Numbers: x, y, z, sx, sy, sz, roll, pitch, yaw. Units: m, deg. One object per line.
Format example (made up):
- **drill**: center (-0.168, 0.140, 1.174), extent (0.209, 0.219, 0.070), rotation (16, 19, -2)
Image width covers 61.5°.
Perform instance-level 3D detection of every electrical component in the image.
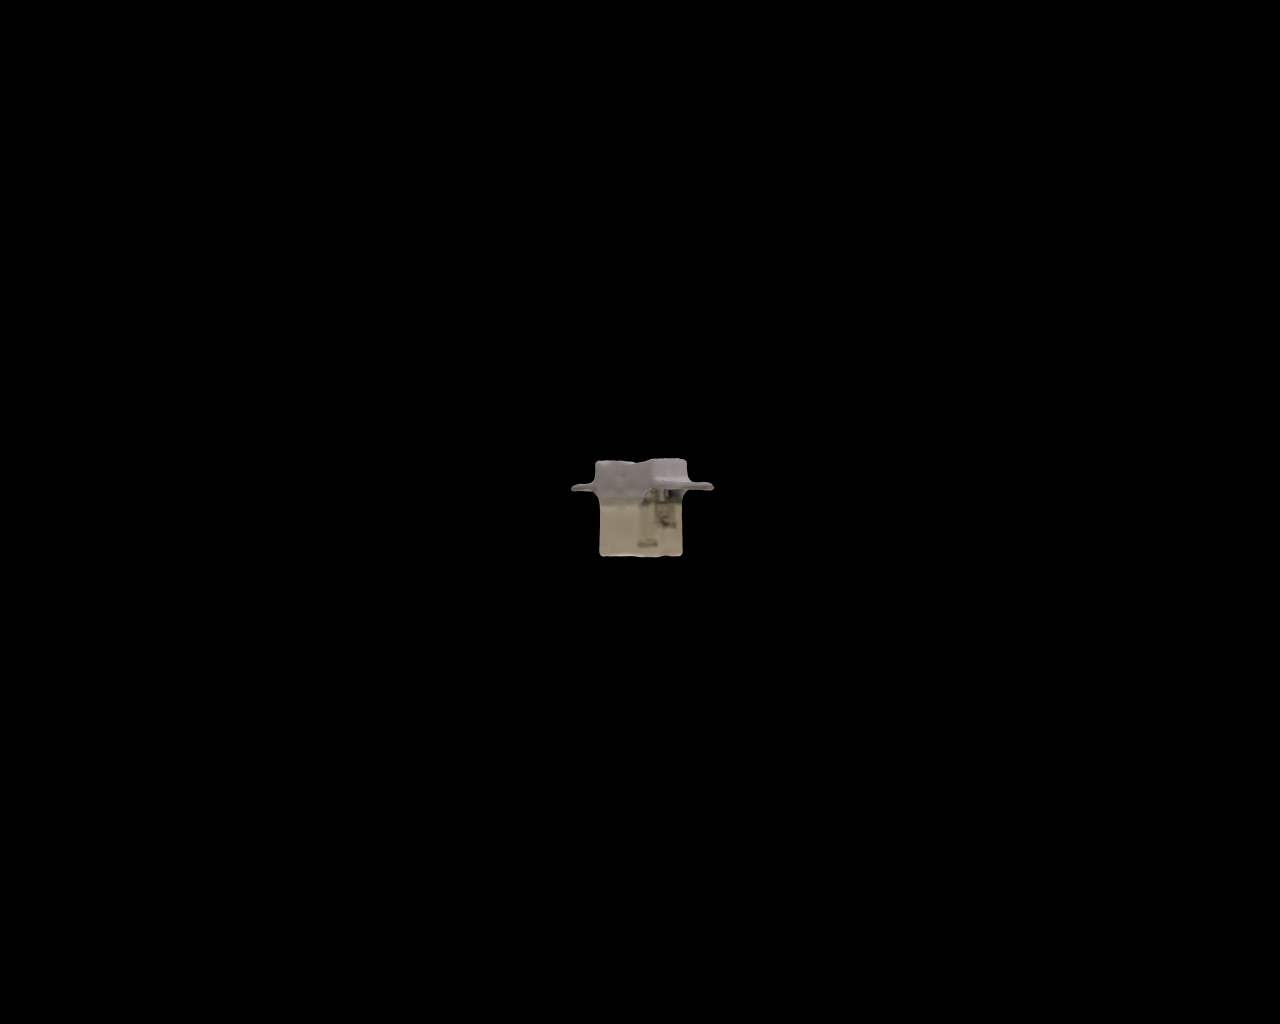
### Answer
- **electrical component**: center (0.001, -0.003, 0.650), extent (0.081, 0.063, 0.042), rotation (0, 0, 37)
